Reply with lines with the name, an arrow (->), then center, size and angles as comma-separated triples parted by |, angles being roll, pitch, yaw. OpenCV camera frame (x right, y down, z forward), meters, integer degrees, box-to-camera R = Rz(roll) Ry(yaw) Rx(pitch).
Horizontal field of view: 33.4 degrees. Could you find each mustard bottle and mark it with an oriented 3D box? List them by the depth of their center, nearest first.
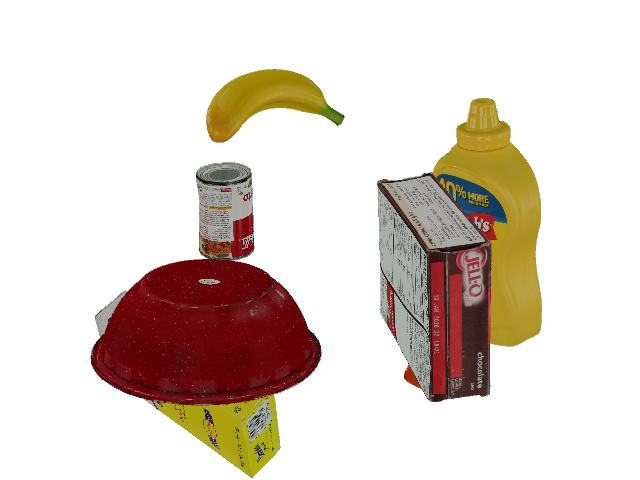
mustard bottle -> 0.129, -0.017, 0.839 | 0.058, 0.192, 0.096 | -20, 28, -32

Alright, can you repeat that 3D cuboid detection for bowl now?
bowl -> -0.078, 0.054, 0.742 | 0.162, 0.055, 0.162 | 1, 19, -1

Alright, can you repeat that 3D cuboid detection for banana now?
banana -> -0.051, -0.131, 1.002 | 0.070, 0.037, 0.197 | 42, 33, 22

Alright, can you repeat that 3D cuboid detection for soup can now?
soup can -> -0.115, -0.036, 1.281 | 0.068, 0.102, 0.068 | 0, 26, 0

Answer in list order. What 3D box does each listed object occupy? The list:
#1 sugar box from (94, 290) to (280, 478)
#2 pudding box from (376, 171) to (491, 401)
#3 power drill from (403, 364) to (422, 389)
sugar box -> -0.116, 0.124, 0.928 | 0.176, 0.093, 0.048 | 27, 54, 26
pudding box -> 0.062, 0.023, 0.593 | 0.039, 0.090, 0.113 | -7, 24, -10
power drill -> 0.129, 0.054, 1.049 | 0.057, 0.188, 0.184 | 19, 29, 18
